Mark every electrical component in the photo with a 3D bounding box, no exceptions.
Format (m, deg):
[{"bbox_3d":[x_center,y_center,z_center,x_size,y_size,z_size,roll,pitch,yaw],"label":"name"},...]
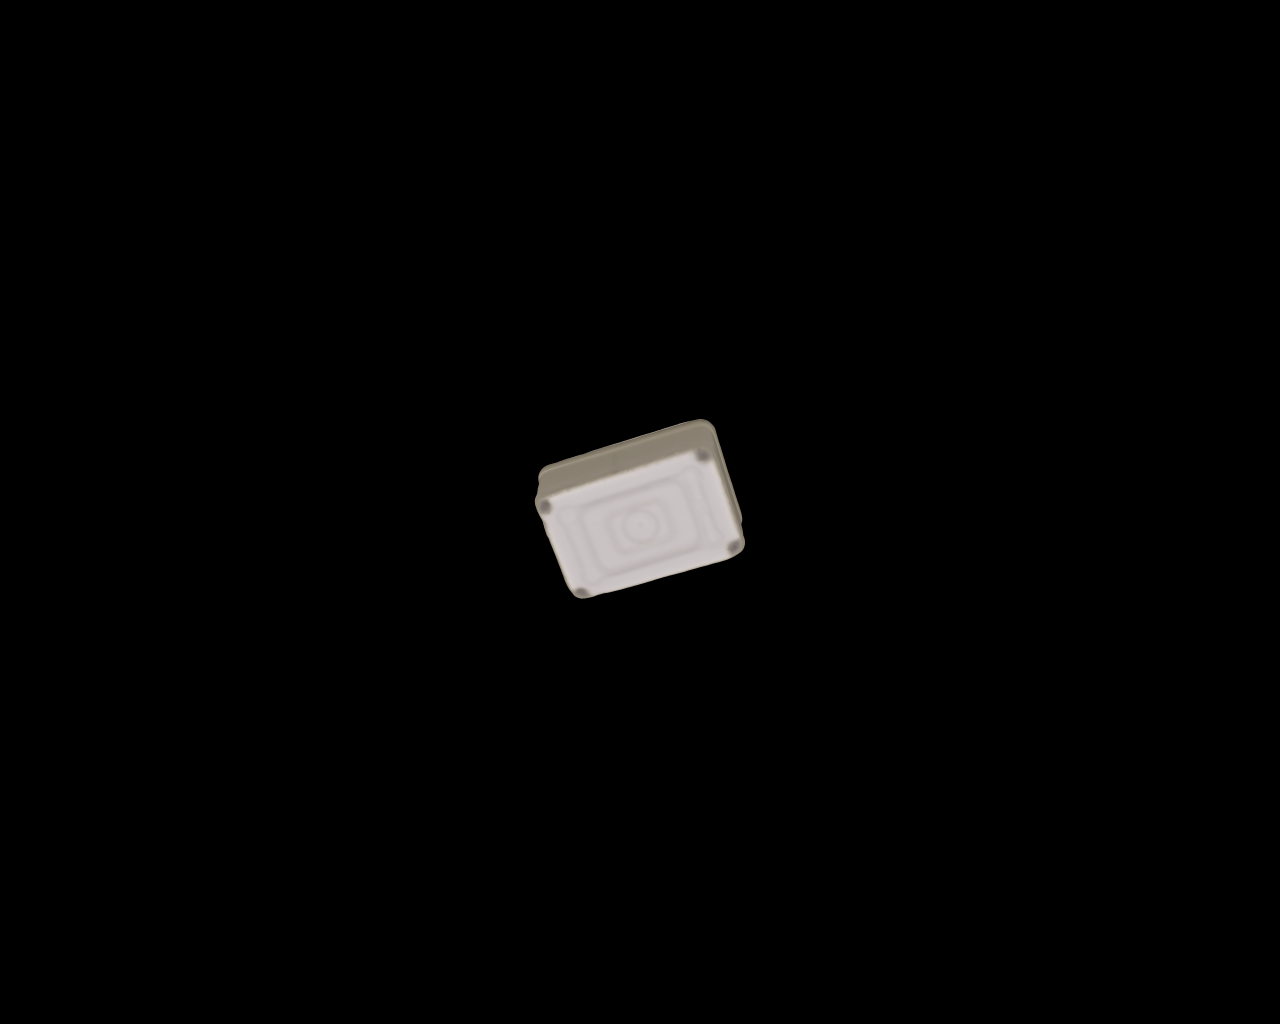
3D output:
[{"bbox_3d":[0.001,-0.003,0.650,0.113,0.078,0.057,-17,22,7],"label":"electrical component"}]
